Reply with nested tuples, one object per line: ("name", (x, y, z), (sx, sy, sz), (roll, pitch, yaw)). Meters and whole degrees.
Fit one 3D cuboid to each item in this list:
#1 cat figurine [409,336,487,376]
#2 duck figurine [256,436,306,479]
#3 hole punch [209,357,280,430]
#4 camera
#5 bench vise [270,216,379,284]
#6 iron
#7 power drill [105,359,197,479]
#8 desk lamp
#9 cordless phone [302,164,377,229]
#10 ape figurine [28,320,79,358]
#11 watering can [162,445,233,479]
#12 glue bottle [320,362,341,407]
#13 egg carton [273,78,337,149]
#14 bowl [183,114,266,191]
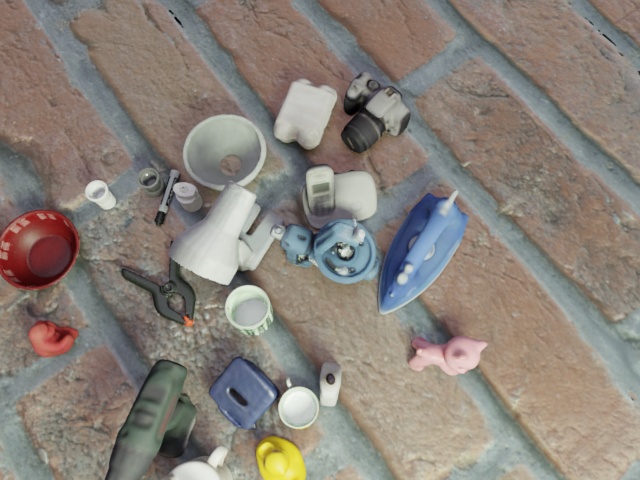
("cat figurine", (0.231, 0.205, 1.032), (0.127, 0.118, 0.067), (5, 73, 2))
("duck figurine", (-0.070, 0.390, 0.993), (0.077, 0.086, 0.104), (-41, 77, -11))
("hole punch", (-0.136, 0.277, 1.025), (0.108, 0.091, 0.101), (41, 77, 12))
("camera", (0.097, -0.259, 1.183), (0.143, 0.101, 0.137), (42, 78, 12))
("bench vise", (0.009, 0.015, 1.037), (0.207, 0.220, 0.121), (-1, 73, 0))
("iron", (0.187, 0.021, 1.076), (0.118, 0.141, 0.258), (31, 76, 9))
("power drill", (-0.273, 0.318, 0.951), (0.075, 0.208, 0.230), (15, 74, 5))
("desk lamp", (-0.168, -0.010, 1.048), (0.118, 0.213, 0.203), (29, 75, 9))
("cordless phone", (0.037, -0.097, 1.089), (0.147, 0.185, 0.094), (-15, 73, -4))
("ape figurine", (-0.502, 0.177, 1.055), (0.076, 0.092, 0.077), (-40, 77, -11))
("watering can", (-0.207, 0.418, 0.928), (0.101, 0.194, 0.173), (9, 73, 3))
("glue bottle", (0.018, 0.247, 0.991), (0.037, 0.173, 0.078), (4, 73, 2))
("egg carton", (-0.031, -0.266, 1.201), (0.107, 0.069, 0.150), (18, 74, 6))
("bowl", (-0.189, -0.167, 1.169), (0.167, 0.075, 0.167), (0, 73, 0))
